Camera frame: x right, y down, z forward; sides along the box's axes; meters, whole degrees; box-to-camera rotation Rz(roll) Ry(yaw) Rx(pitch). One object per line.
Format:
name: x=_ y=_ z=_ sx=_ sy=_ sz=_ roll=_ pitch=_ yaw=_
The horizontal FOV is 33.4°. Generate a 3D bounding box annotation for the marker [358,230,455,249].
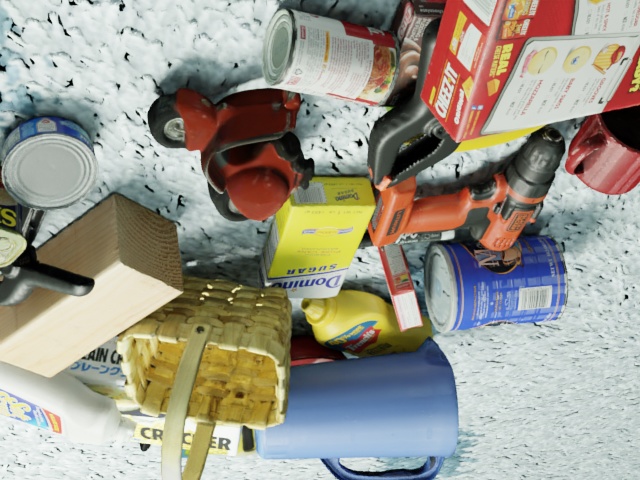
marker: x=0.091 y=-0.004 z=1.204 sx=0.121 sy=0.020 sz=0.020 roll=-6 pitch=145 yaw=-8

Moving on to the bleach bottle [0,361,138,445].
bleach bottle: x=-0.325 y=0.169 z=1.202 sx=0.250 sy=0.068 sz=0.103 roll=24 pitch=140 yaw=-9

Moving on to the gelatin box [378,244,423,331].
gelatin box: x=0.094 y=0.053 z=1.238 sx=0.030 sy=0.073 sz=0.089 roll=-16 pitch=145 yaw=4

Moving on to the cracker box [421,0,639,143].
cracker box: x=0.199 y=-0.175 z=0.843 sx=0.213 sy=0.072 sz=0.164 roll=-14 pitch=140 yaw=-23

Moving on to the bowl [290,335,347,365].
bowl: x=-0.030 y=0.169 z=1.382 sx=0.162 sy=0.055 sz=0.162 roll=-8 pitch=145 yaw=-6

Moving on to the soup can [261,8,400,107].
soup can: x=0.008 y=-0.156 z=0.918 sx=0.102 sy=0.068 sz=0.069 roll=7 pitch=141 yaw=-25

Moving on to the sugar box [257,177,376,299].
sugar box: x=-0.007 y=0.002 z=1.159 sx=0.093 sy=0.048 sz=0.176 roll=-1 pitch=143 yaw=-15

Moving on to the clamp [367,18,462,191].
clamp: x=0.117 y=-0.116 z=0.967 sx=0.164 sy=0.036 sz=0.210 roll=1 pitch=146 yaw=-30

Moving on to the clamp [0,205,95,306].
clamp: x=-0.292 y=0.027 z=1.058 sx=0.172 sy=0.120 sz=0.039 roll=-34 pitch=165 yaw=35

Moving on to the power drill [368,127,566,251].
power drill: x=0.151 y=-0.050 z=1.123 sx=0.187 sy=0.057 sz=0.185 roll=-1 pitch=143 yaw=-15

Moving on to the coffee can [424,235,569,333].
coffee can: x=0.202 y=0.050 z=1.242 sx=0.140 sy=0.103 sz=0.103 roll=-5 pitch=145 yaw=-11

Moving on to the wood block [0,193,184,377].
wood block: x=-0.249 y=0.051 z=1.115 sx=0.206 sy=0.091 sz=0.090 roll=-32 pitch=141 yaw=26

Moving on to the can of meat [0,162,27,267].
can of meat: x=-0.323 y=-0.032 z=0.979 sx=0.101 sy=0.084 sz=0.058 roll=20 pitch=134 yaw=-38

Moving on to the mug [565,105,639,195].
mug: x=0.293 y=-0.094 z=1.069 sx=0.117 sy=0.093 sz=0.082 roll=-25 pitch=158 yaw=-28

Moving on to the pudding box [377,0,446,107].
pudding box: x=0.104 y=-0.168 z=0.955 sx=0.090 sy=0.039 sz=0.114 roll=0 pitch=144 yaw=-18

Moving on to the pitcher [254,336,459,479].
pitcher: x=0.042 y=0.214 z=1.294 sx=0.242 sy=0.149 sz=0.145 roll=-3 pitch=149 yaw=-5

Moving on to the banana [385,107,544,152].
banana: x=0.150 y=-0.117 z=1.046 sx=0.197 sy=0.037 sz=0.070 roll=-4 pitch=145 yaw=-12

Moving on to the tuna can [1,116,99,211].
tuna can: x=-0.247 y=-0.070 z=0.975 sx=0.086 sy=0.034 sz=0.086 roll=-10 pitch=131 yaw=-12

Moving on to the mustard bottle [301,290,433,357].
mustard bottle: x=0.047 y=0.104 z=1.311 sx=0.096 sy=0.058 sz=0.191 roll=-30 pitch=142 yaw=32
